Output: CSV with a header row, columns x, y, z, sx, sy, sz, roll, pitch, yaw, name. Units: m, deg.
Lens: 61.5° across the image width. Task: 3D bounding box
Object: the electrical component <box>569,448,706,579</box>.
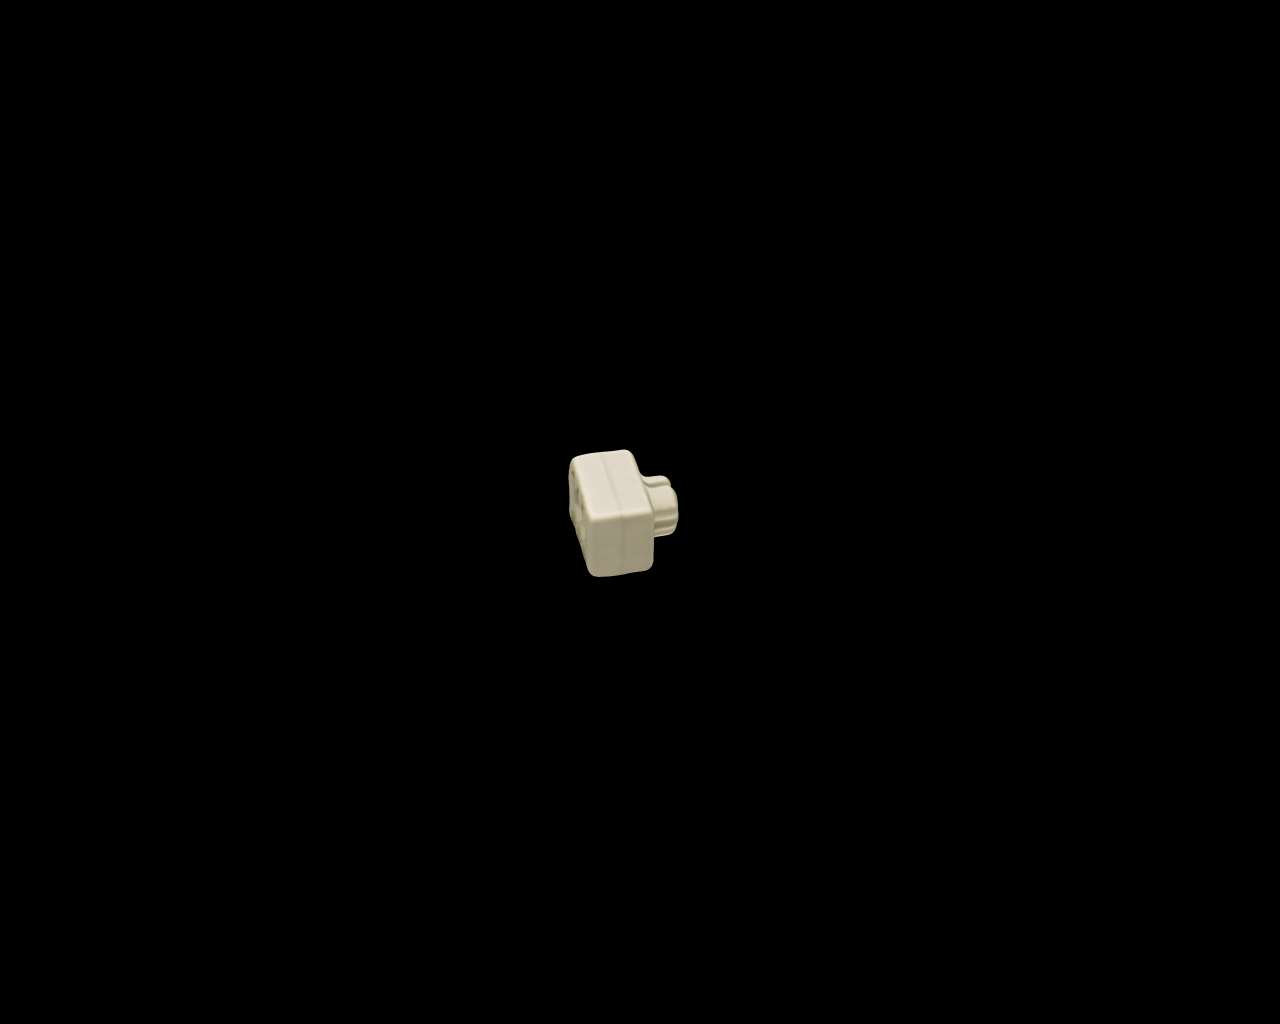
x,y,z,sx,sy,sz,roll,pitch,yaw,name
0.001,-0.003,0.650,0.077,0.047,0.066,-8,40,-10,electrical component
